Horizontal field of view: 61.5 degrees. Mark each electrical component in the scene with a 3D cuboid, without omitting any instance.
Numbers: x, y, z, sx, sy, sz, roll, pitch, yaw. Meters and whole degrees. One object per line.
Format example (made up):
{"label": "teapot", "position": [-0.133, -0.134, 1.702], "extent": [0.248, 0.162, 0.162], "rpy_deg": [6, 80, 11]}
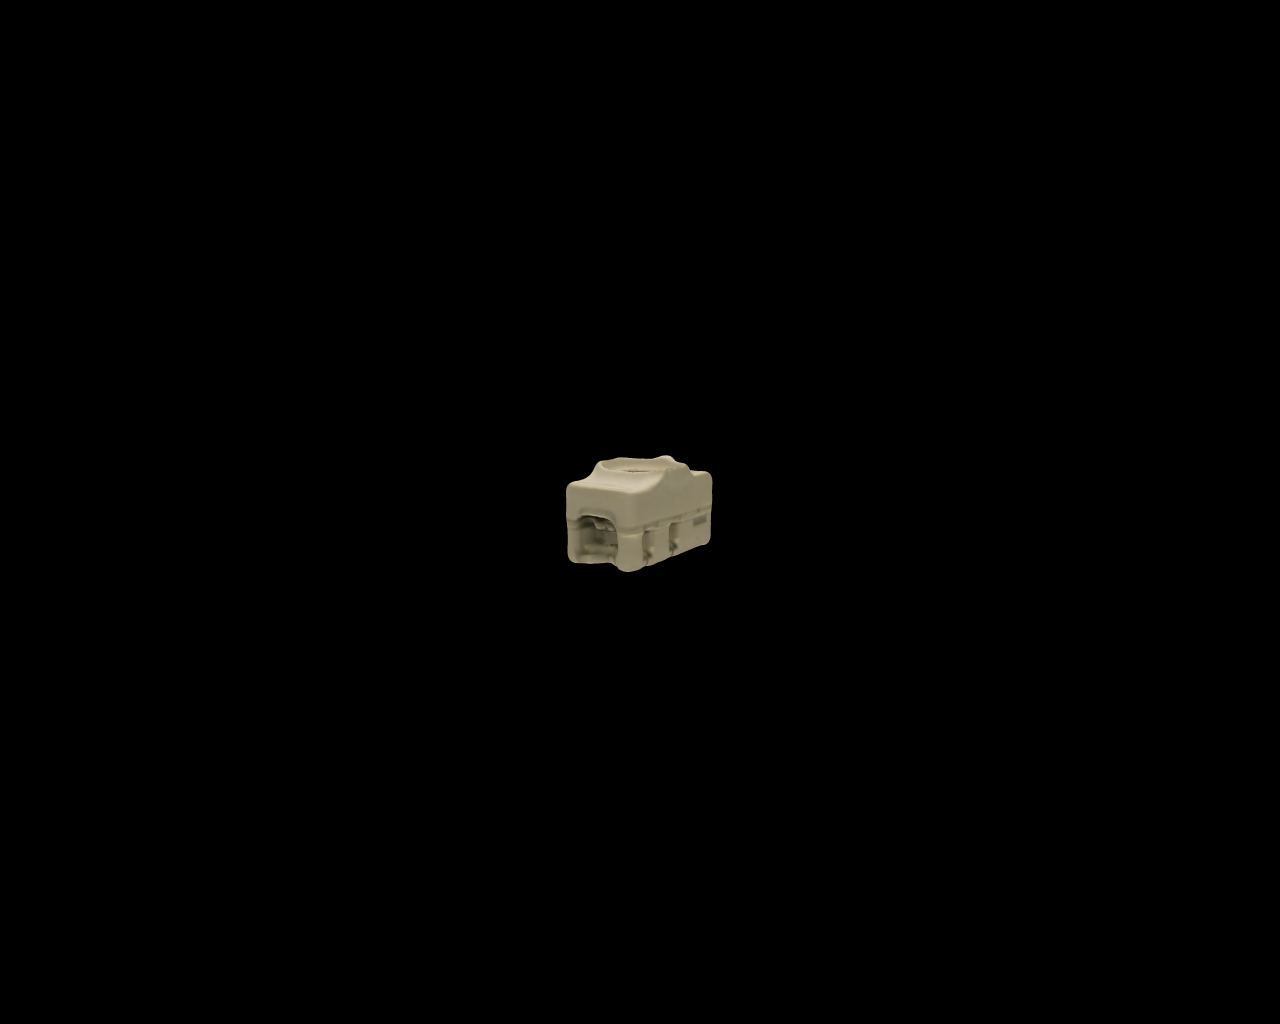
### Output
{"label": "electrical component", "position": [0.001, -0.003, 0.650], "extent": [0.050, 0.055, 0.090], "rpy_deg": [8, 14, 35]}
